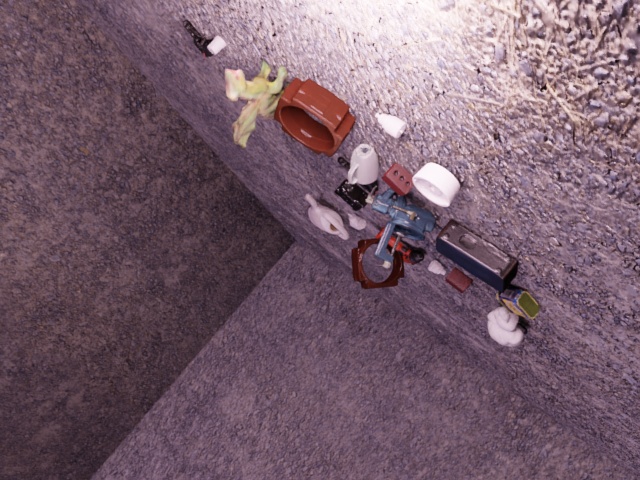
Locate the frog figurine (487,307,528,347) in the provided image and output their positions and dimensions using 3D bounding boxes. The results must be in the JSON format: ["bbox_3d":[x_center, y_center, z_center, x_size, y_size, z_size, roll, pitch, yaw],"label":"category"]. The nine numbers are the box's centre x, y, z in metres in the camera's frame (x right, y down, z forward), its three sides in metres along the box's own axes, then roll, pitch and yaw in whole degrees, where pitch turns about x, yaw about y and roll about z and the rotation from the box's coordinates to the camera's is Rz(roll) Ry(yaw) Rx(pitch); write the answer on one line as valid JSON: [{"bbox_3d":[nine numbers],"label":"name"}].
[{"bbox_3d":[0.632,0.296,1.756,0.140,0.122,0.158,57,-168,27],"label":"frog figurine"}]

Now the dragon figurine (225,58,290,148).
[{"bbox_3d":[-0.180,-0.374,1.492,0.123,0.245,0.403,32,167,19],"label":"dragon figurine"}]

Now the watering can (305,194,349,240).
[{"bbox_3d":[0.007,-0.122,2.429,0.342,0.104,0.226,45,171,-31],"label":"watering can"}]
